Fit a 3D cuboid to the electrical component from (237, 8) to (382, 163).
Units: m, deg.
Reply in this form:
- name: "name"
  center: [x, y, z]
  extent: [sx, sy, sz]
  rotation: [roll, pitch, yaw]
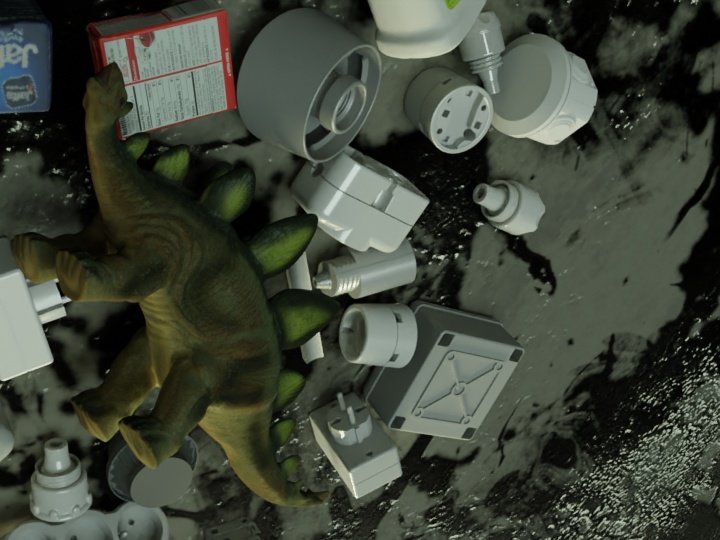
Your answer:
- name: "electrical component"
  center: [-0.032, -0.127, 0.752]
  extent: [0.099, 0.064, 0.099]
  rotation: [-47, 156, -28]

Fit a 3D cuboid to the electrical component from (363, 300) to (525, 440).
- name: "electrical component"
  center: [0.075, 0.092, 0.973]
  extent: [0.109, 0.056, 0.108]
  rotation: [15, 112, -38]

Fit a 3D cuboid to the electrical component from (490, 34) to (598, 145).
- name: "electrical component"
  center: [0.141, -0.139, 0.841]
  extent: [0.051, 0.080, 0.080]
  rotation: [12, 114, -43]

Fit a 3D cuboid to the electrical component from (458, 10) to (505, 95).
- name: "electrical component"
  center: [0.094, -0.163, 0.814]
  extent: [0.035, 0.035, 0.061]
  rotation: [-21, 104, -19]

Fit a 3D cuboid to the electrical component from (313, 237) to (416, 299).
- name: "electrical component"
  center: [0.000, 0.000, 0.873]
  extent: [0.081, 0.043, 0.043]
  rotation: [-16, 127, -22]

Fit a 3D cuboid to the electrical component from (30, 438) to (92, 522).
- name: "electrical component"
  center: [-0.235, 0.161, 0.839]
  extent: [0.048, 0.048, 0.062]
  rotation: [-10, 118, -26]

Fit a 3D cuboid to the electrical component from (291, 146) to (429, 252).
- name: "electrical component"
  center: [-0.002, -0.054, 0.827]
  extent: [0.095, 0.053, 0.059]
  rotation: [24, 106, -40]

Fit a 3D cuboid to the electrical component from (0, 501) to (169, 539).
- name: "electrical component"
  center: [-0.233, 0.229, 0.881]
  extent: [0.138, 0.052, 0.074]
  rotation: [-5, 160, -35]

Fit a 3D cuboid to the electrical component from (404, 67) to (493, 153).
- name: "electrical component"
  center: [0.067, -0.124, 0.826]
  extent: [0.055, 0.047, 0.055]
  rotation: [-16, 127, -22]

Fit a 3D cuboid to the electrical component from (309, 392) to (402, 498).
- name: "electrical component"
  center: [-0.007, 0.139, 0.936]
  extent: [0.047, 0.083, 0.075]
  rotation: [-25, 130, -15]

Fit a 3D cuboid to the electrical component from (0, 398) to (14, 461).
- name: "electrical component"
  center: [-0.298, 0.130, 0.767]
  extent: [0.095, 0.059, 0.053]
  rotation: [-42, 133, 0]

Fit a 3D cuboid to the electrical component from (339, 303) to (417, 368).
- name: "electrical component"
  center: [0.014, 0.055, 0.913]
  extent: [0.047, 0.055, 0.055]
  rotation: [5, 117, -30]

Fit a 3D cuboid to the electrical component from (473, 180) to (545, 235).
- name: "electrical component"
  center: [0.123, -0.056, 0.910]
  extent: [0.062, 0.043, 0.043]
  rotation: [19, 109, -37]

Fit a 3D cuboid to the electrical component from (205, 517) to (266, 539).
- name: "electrical component"
  center: [-0.115, 0.264, 0.984]
  extent: [0.081, 0.042, 0.063]
  rotation: [-13, 125, -25]

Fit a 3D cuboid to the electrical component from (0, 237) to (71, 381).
- name: "electrical component"
  center: [-0.228, 0.021, 0.744]
  extent: [0.076, 0.047, 0.083]
  rotation: [-21, 129, -18]
